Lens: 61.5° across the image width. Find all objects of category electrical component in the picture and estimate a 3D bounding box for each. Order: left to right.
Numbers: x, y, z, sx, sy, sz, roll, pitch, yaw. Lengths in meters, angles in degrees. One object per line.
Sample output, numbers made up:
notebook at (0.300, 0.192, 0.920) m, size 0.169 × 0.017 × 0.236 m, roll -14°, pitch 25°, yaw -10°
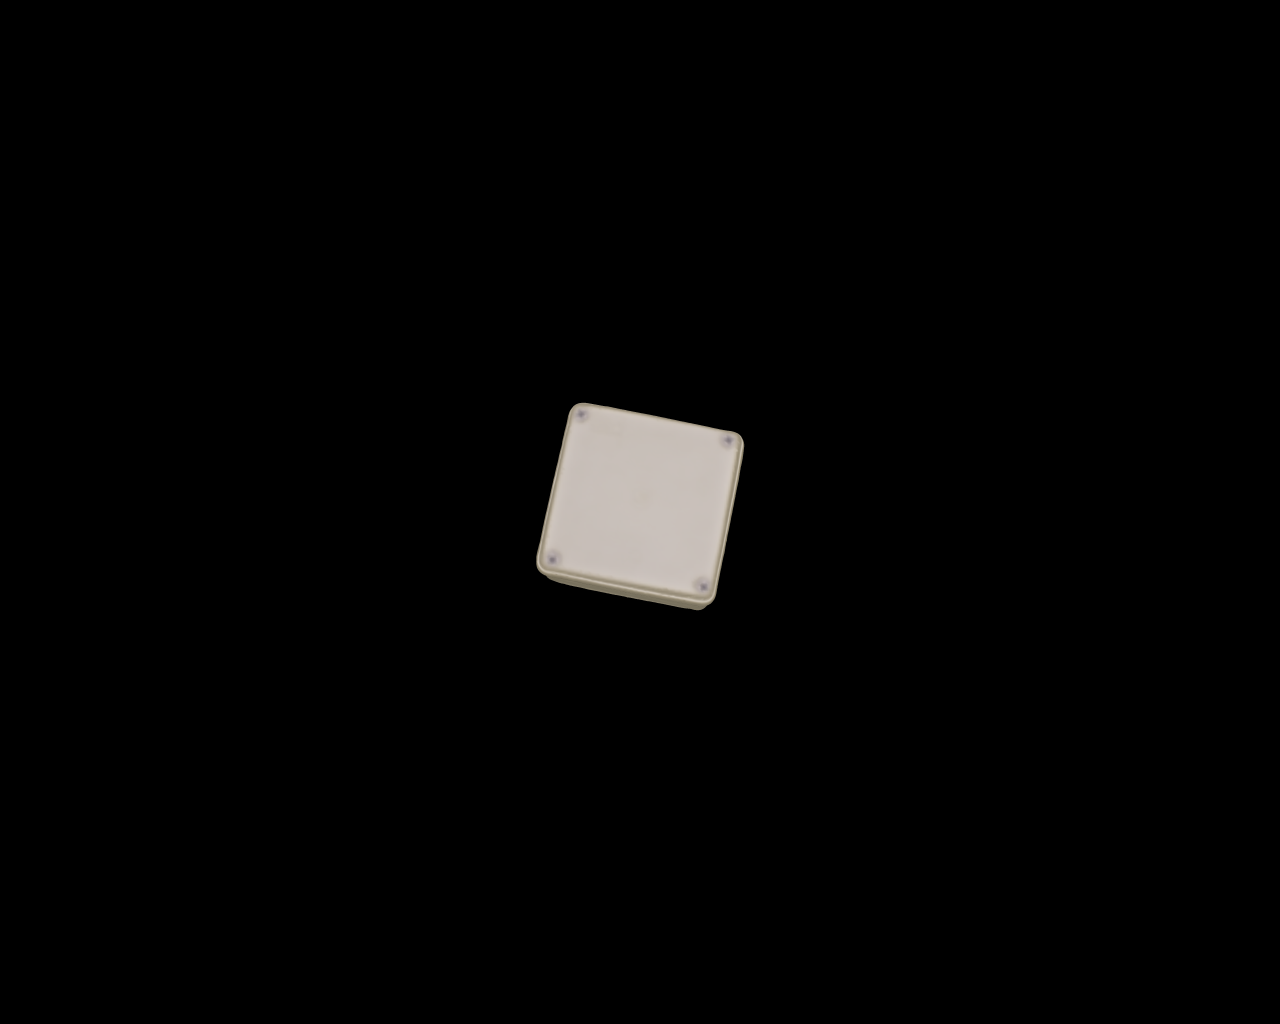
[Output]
electrical component at (0.001, -0.003, 0.650) m, size 0.109 × 0.109 × 0.056 m, roll 11°, pitch -11°, yaw 2°
